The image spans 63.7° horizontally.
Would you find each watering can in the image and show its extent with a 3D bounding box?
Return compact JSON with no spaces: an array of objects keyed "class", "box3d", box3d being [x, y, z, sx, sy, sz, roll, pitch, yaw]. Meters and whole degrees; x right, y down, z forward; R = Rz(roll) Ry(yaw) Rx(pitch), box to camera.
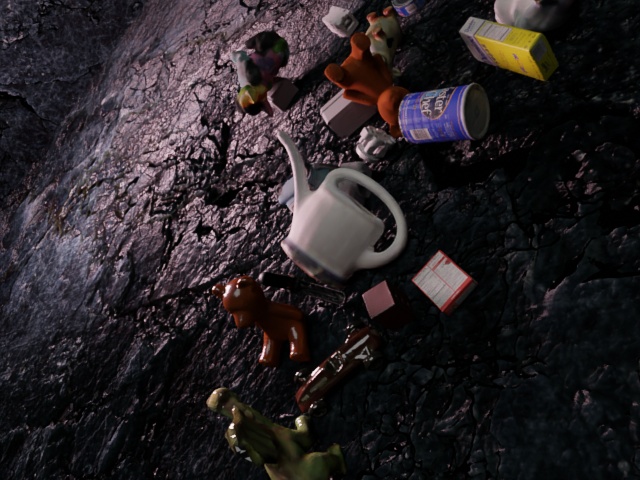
[{"class":"watering can","box3d":[0.003,-0.051,1.016,0.350,0.103,0.223,37,96,18]}]

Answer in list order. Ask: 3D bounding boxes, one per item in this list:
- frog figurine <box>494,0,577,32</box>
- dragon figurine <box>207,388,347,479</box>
[{"class":"frog figurine","box3d":[0.407,-0.445,0.992,0.158,0.122,0.139,145,138,-74]},{"class":"dragon figurine","box3d":[-0.054,0.348,0.778,0.414,0.239,0.123,26,79,49]}]
